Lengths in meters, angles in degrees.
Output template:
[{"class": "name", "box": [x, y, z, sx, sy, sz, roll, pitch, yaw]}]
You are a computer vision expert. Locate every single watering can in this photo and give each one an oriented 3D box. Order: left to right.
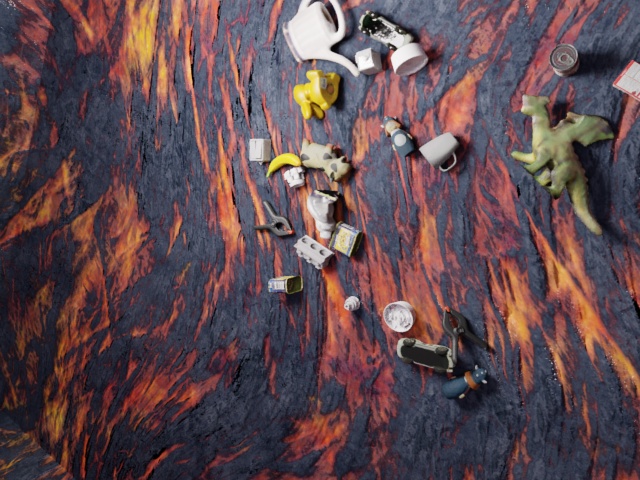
[{"class": "watering can", "box": [-0.001, -0.673, 1.743, 0.222, 0.104, 0.350, -22, 82, 30]}]

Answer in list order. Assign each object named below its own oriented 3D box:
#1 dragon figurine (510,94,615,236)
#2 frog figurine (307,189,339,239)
[{"class": "dragon figurine", "box": [0.684, -0.233, 1.395, 0.412, 0.123, 0.240, 46, 105, 9]}, {"class": "frog figurine", "box": [0.005, -0.089, 1.765, 0.139, 0.122, 0.157, -122, 44, -65]}]
